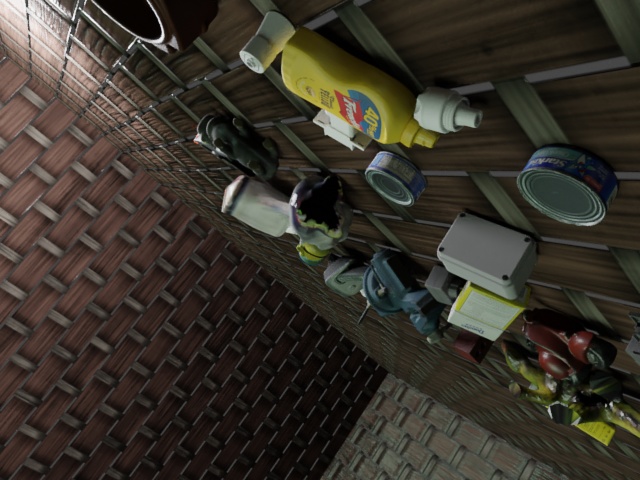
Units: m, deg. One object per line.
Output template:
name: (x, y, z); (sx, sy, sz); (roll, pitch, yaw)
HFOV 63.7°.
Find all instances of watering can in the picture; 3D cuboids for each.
watering can: (-0.115, -0.075, 1.205); (0.223, 0.105, 0.346); (26, 170, -12)

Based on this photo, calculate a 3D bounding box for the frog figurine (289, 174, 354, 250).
frog figurine: (0.003, -0.050, 0.993); (0.158, 0.123, 0.138); (72, 176, -83)

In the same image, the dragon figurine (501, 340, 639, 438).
dragon figurine: (0.519, 0.304, 0.982); (0.414, 0.122, 0.240); (28, -177, 41)
